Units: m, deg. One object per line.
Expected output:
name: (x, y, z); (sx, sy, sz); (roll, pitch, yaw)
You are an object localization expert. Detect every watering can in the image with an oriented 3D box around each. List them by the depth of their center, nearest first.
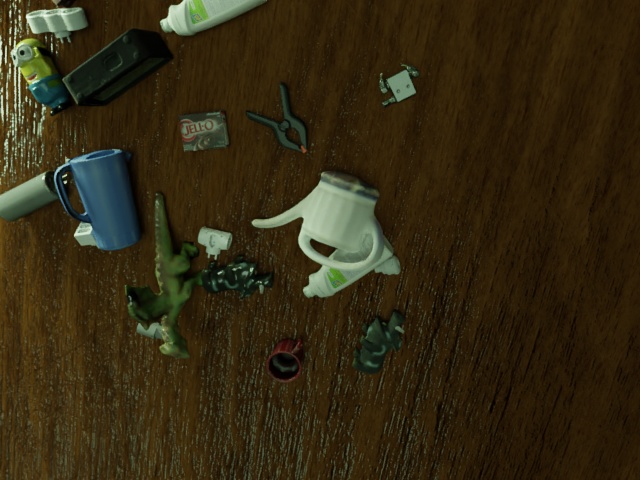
watering can: (0.004, -0.062, 1.239); (0.349, 0.104, 0.223); (23, 95, 22)

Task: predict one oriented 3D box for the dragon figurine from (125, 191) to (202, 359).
dragon figurine: (-0.395, 0.103, 1.275); (0.122, 0.246, 0.405); (-12, 106, 16)
